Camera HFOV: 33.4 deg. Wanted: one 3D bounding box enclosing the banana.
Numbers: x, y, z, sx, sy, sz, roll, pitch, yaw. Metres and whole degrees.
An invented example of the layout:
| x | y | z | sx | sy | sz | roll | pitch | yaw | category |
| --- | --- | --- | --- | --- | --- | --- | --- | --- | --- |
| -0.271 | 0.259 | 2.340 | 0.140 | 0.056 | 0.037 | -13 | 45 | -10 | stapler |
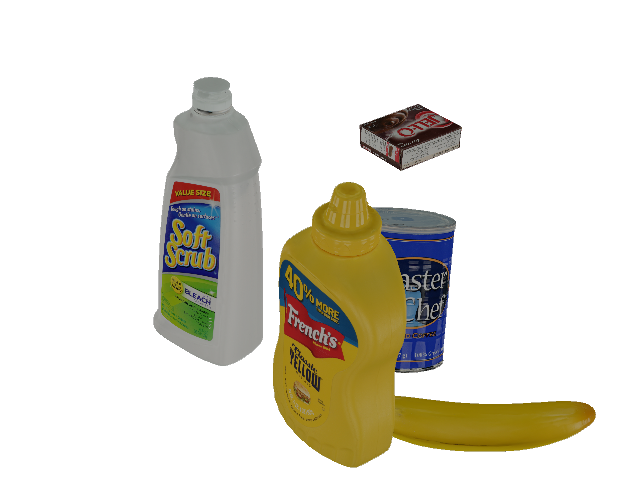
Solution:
| x | y | z | sx | sy | sz | roll | pitch | yaw | category |
| --- | --- | --- | --- | --- | --- | --- | --- | --- | --- |
| 0.123 | 0.142 | 0.858 | 0.198 | 0.037 | 0.069 | 4 | 26 | 7 | banana |

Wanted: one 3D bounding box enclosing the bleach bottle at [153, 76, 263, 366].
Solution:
| x | y | z | sx | sy | sz | roll | pitch | yaw | category |
| --- | --- | --- | --- | --- | --- | --- | --- | --- | --- |
| -0.095 | -0.019 | 0.892 | 0.103 | 0.251 | 0.067 | 26 | 40 | 31 | bleach bottle |

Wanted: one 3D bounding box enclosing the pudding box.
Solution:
| x | y | z | sx | sy | sz | roll | pitch | yaw | category |
| --- | --- | --- | --- | --- | --- | --- | --- | --- | --- |
| 0.124 | -0.143 | 1.468 | 0.113 | 0.039 | 0.090 | -25 | 40 | -29 | pudding box |

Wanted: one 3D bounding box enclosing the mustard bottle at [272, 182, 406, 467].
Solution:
| x | y | z | sx | sy | sz | roll | pitch | yaw | category |
| --- | --- | --- | --- | --- | --- | --- | --- | --- | --- |
| 0.012 | 0.047 | 0.665 | 0.058 | 0.192 | 0.096 | -21 | 44 | -29 | mustard bottle |

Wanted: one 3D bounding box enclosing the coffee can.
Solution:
| x | y | z | sx | sy | sz | roll | pitch | yaw | category |
| --- | --- | --- | --- | --- | --- | --- | --- | --- | --- |
| 0.074 | 0.045 | 1.034 | 0.103 | 0.140 | 0.103 | 4 | 11 | -1 | coffee can |
